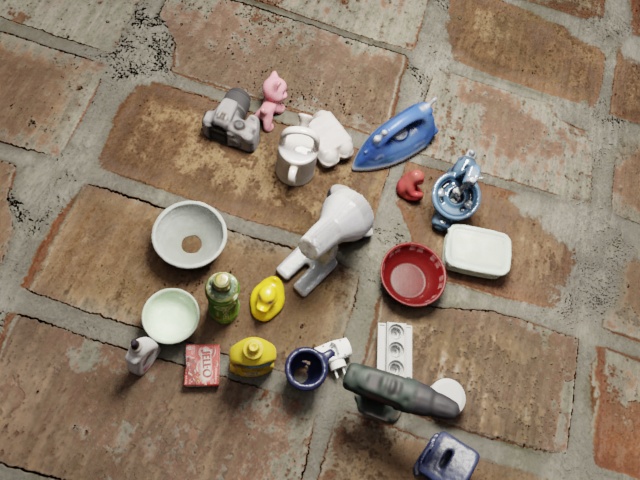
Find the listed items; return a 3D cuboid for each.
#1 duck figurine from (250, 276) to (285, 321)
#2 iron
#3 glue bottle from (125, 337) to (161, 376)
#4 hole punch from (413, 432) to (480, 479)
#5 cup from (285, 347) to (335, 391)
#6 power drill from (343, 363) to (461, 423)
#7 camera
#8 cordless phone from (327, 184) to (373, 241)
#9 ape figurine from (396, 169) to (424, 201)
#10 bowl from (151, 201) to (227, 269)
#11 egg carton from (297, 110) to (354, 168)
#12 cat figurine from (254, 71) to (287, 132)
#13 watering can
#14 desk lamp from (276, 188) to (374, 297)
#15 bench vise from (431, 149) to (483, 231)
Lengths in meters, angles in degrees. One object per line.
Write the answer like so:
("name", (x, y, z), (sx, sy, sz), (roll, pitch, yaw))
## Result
("duck figurine", (-0.117, 0.125, 1.289), (0.077, 0.086, 0.104), (22, 67, 1))
("iron", (0.194, -0.273, 1.464), (0.259, 0.141, 0.118), (-34, 77, -19))
("glue bottle", (-0.366, 0.227, 1.164), (0.037, 0.173, 0.078), (28, 67, 4))
("hole punch", (0.265, 0.470, 1.205), (0.101, 0.091, 0.109), (37, 68, 7))
("cup", (-0.023, 0.277, 1.238), (0.118, 0.095, 0.091), (-30, 75, -18))
("power drill", (0.152, 0.323, 1.183), (0.229, 0.208, 0.076), (20, 67, 0))
("camera", (-0.210, -0.315, 1.444), (0.143, 0.101, 0.137), (20, 67, 0))
("cordless phone", (0.078, -0.083, 1.348), (0.094, 0.185, 0.147), (-23, 73, -16))
("ape figurine", (0.236, -0.145, 1.446), (0.076, 0.092, 0.078), (10, 67, -4))
("bowl", (-0.297, -0.002, 1.320), (0.167, 0.074, 0.167), (3, 68, -7))
("egg carton", (0.015, -0.260, 1.472), (0.107, 0.069, 0.150), (-33, 76, -19))
("cat figurine", (-0.125, -0.362, 1.466), (0.067, 0.117, 0.128), (24, 67, 2))
("watering can", (-0.054, -0.224, 1.379), (0.101, 0.194, 0.173), (-8, 70, -11))
("desk lamp", (0.012, 0.005, 1.287), (0.118, 0.213, 0.203), (41, 69, 9))
("bench vise", (0.337, -0.148, 1.393), (0.121, 0.219, 0.207), (8, 67, -5))
